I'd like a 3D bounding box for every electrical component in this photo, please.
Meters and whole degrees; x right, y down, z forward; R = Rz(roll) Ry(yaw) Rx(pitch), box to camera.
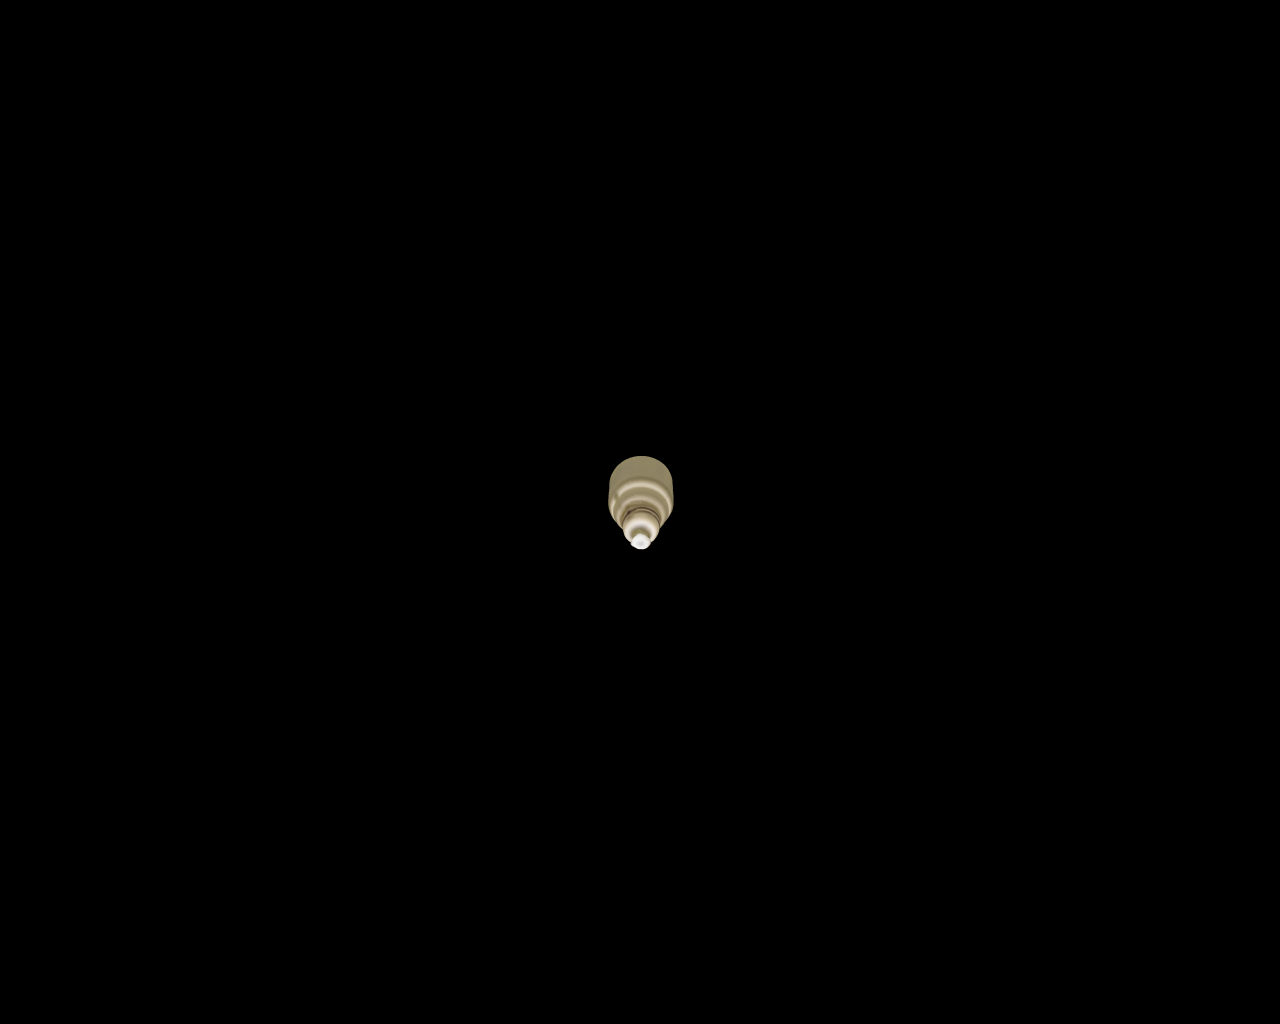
[{"bbox_3d":[0.001,-0.003,0.650,0.040,0.040,0.078,0,32,0],"label":"electrical component"}]
